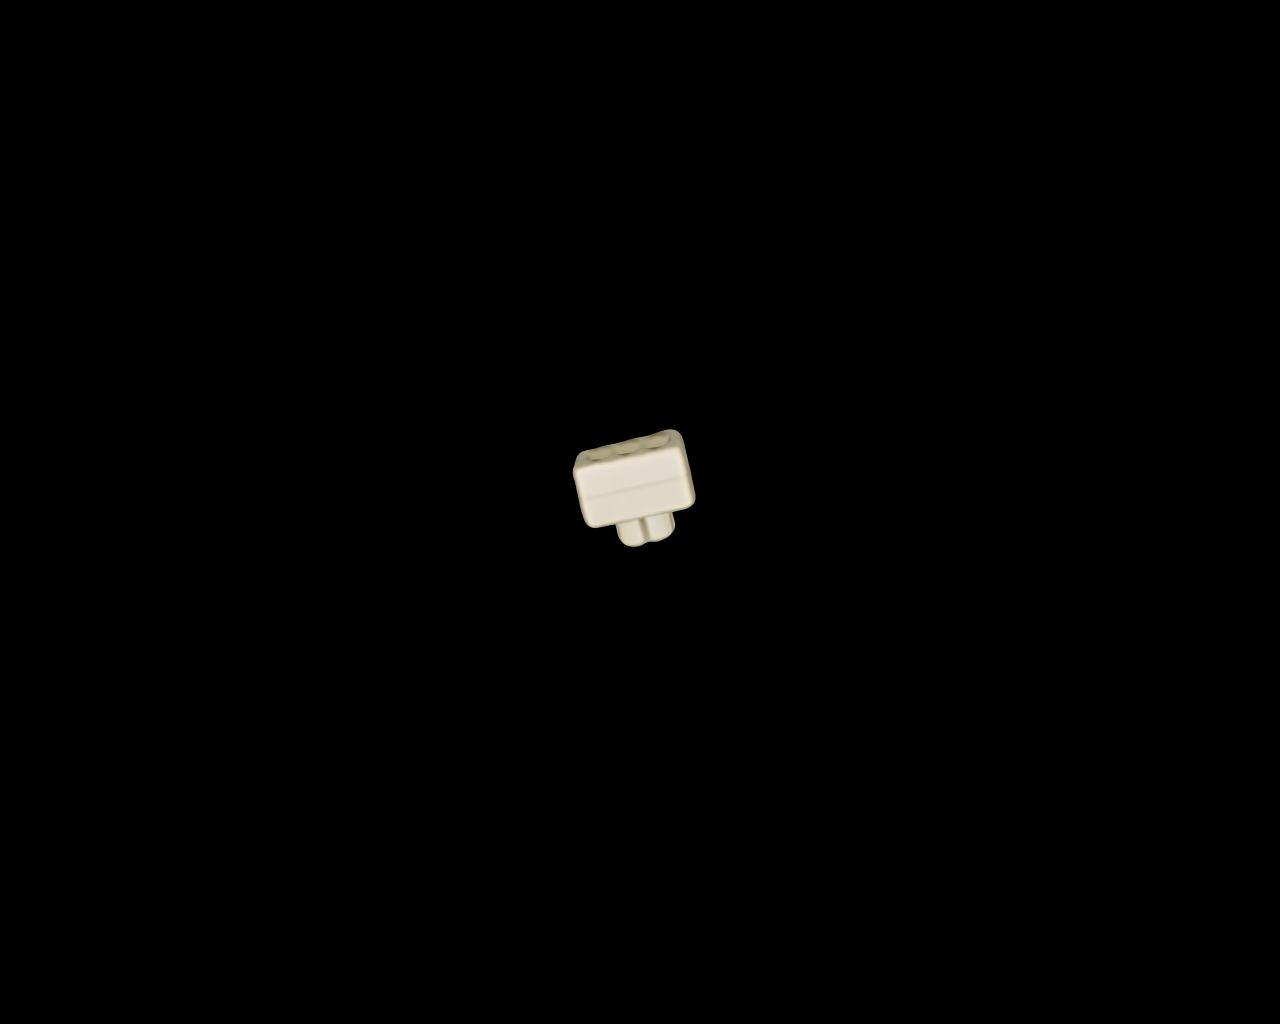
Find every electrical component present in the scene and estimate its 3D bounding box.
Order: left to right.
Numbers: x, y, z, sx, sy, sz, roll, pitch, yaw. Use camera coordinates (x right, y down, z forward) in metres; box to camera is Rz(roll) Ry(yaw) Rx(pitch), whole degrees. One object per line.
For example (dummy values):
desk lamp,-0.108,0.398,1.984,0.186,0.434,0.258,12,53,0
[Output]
electrical component,0.001,-0.003,0.650,0.066,0.076,0.047,-13,16,4
